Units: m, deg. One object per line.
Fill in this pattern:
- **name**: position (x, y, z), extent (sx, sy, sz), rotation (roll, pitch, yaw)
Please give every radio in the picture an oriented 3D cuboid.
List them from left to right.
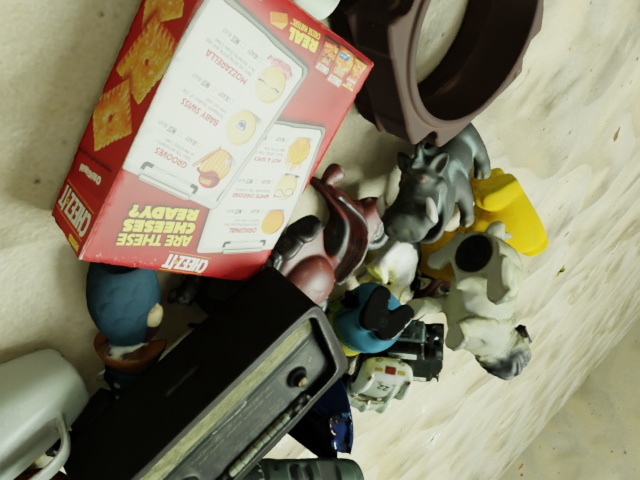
- **radio**: position (-0.085, 0.144, 0.465), extent (0.229, 0.073, 0.131), rotation (-42, 141, -12)

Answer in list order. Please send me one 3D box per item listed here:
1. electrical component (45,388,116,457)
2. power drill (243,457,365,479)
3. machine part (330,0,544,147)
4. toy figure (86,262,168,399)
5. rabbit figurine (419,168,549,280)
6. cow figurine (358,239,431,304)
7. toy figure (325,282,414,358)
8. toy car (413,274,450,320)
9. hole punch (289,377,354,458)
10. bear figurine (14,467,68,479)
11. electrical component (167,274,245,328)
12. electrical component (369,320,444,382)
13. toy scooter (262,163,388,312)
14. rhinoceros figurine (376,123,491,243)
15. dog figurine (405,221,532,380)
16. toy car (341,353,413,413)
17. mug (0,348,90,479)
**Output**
- **electrical component**: position (-0.196, 0.179, 0.500), extent (0.048, 0.075, 0.119), rotation (-49, 140, -6)
- **power drill**: position (-0.074, 0.324, 0.657), extent (0.232, 0.086, 0.207), rotation (3, 132, -24)
- **machine part**: position (0.118, -0.204, 0.497), extent (0.201, 0.087, 0.200), rotation (-41, 143, -12)
- **toy figure**: position (-0.161, 0.076, 0.455), extent (0.058, 0.064, 0.154), rotation (-22, 135, -36)
- **rabbit figurine**: position (0.212, 0.002, 0.742), extent (0.173, 0.122, 0.162), rotation (-29, 108, 7)
- **cow figurine**: position (0.098, 0.032, 0.694), extent (0.098, 0.068, 0.167), rotation (-50, 145, -12)
- **toy figure**: position (0.046, 0.096, 0.633), extent (0.089, 0.082, 0.180), rotation (-27, 176, -12)
- **toy car**: position (0.177, 0.068, 0.817), extent (0.202, 0.053, 0.089), rotation (-39, 138, -14)
- **hole punch**: position (0.004, 0.226, 0.721), extent (0.092, 0.116, 0.142), rotation (-35, 142, -33)
- **bear figurine**: position (-0.293, 0.244, 0.435), extent (0.132, 0.120, 0.196), rotation (55, 40, -12)
- **electrical component**: position (-0.098, 0.064, 0.513), extent (0.045, 0.078, 0.102), rotation (-63, 156, -26)
- **electrical component**: position (0.117, 0.153, 0.757), extent (0.134, 0.115, 0.058), rotation (79, 15, -58)
- **toy scooter**: position (-0.001, -0.002, 0.551), extent (0.184, 0.075, 0.135), rotation (-43, 143, -17)
- **rhinoceros figurine**: position (0.129, -0.065, 0.588), extent (0.190, 0.073, 0.111), rotation (-56, 141, -33)
- **dog figurine**: position (0.226, 0.082, 0.685), extent (0.190, 0.121, 0.172), rotation (26, 107, -38)
- **toy car**: position (0.072, 0.202, 0.738), extent (0.201, 0.073, 0.056), rotation (107, -7, -61)
- **mug**: position (-0.230, 0.138, 0.408), extent (0.107, 0.110, 0.080), rotation (-40, 138, -36)
